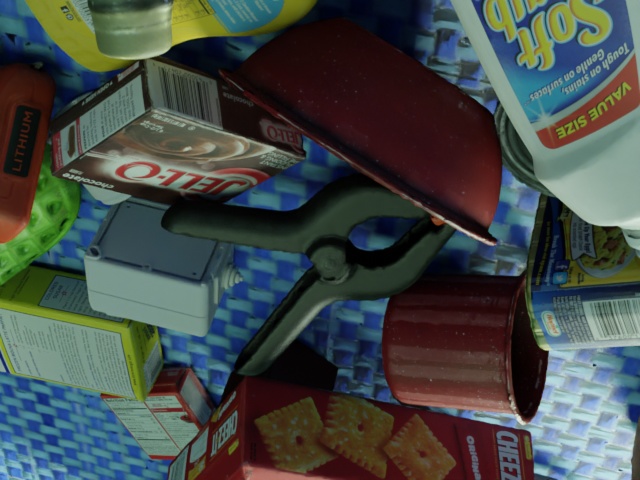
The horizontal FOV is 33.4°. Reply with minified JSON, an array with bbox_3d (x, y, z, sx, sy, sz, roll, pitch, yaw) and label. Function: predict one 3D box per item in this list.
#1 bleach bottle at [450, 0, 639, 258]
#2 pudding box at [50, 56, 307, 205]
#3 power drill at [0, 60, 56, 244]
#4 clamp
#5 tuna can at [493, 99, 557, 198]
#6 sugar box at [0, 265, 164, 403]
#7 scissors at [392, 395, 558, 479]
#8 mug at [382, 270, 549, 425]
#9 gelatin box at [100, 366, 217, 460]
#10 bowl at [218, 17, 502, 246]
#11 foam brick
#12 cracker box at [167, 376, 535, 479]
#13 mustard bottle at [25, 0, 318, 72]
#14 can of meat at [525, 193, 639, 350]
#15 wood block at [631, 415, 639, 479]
[{"bbox_3d":[0.113,-0.100,0.455,0.103,0.068,0.250,-15,117,33],"label":"bleach bottle"},{"bbox_3d":[-0.078,-0.055,0.591,0.090,0.039,0.113,-26,151,38],"label":"pudding box"},{"bbox_3d":[-0.243,-0.060,0.568,0.187,0.184,0.058,22,157,-37],"label":"power drill"},{"bbox_3d":[-0.004,0.001,0.622,0.171,0.039,0.120,-29,119,10],"label":"clamp"},{"bbox_3d":[0.132,-0.063,0.543,0.086,0.033,0.086,10,137,10],"label":"tuna can"},{"bbox_3d":[-0.209,0.062,0.789,0.176,0.048,0.093,13,137,12],"label":"sugar box"},{"bbox_3d":[0.117,0.178,0.810,0.201,0.016,0.096,29,136,-10],"label":"scissors"},{"bbox_3d":[0.094,0.064,0.659,0.082,0.093,0.117,1,171,26],"label":"mug"},{"bbox_3d":[-0.119,0.138,0.844,0.073,0.030,0.089,-6,131,27],"label":"gelatin box"},{"bbox_3d":[0.032,-0.062,0.525,0.162,0.162,0.055,31,98,-13],"label":"bowl"},{"bbox_3d":[-0.032,0.114,0.772,0.053,0.051,0.078,33,135,-16],"label":"foam brick"},{"bbox_3d":[0.017,0.175,0.740,0.213,0.072,0.164,15,142,-19],"label":"cracker box"},{"bbox_3d":[-0.052,-0.141,0.512,0.192,0.058,0.096,-7,132,26],"label":"mustard bottle"},{"bbox_3d":[0.158,0.010,0.560,0.084,0.102,0.057,-7,132,28],"label":"can of meat"},{"bbox_3d":[0.241,0.104,0.634,0.090,0.090,0.206,7,136,14],"label":"wood block"}]
